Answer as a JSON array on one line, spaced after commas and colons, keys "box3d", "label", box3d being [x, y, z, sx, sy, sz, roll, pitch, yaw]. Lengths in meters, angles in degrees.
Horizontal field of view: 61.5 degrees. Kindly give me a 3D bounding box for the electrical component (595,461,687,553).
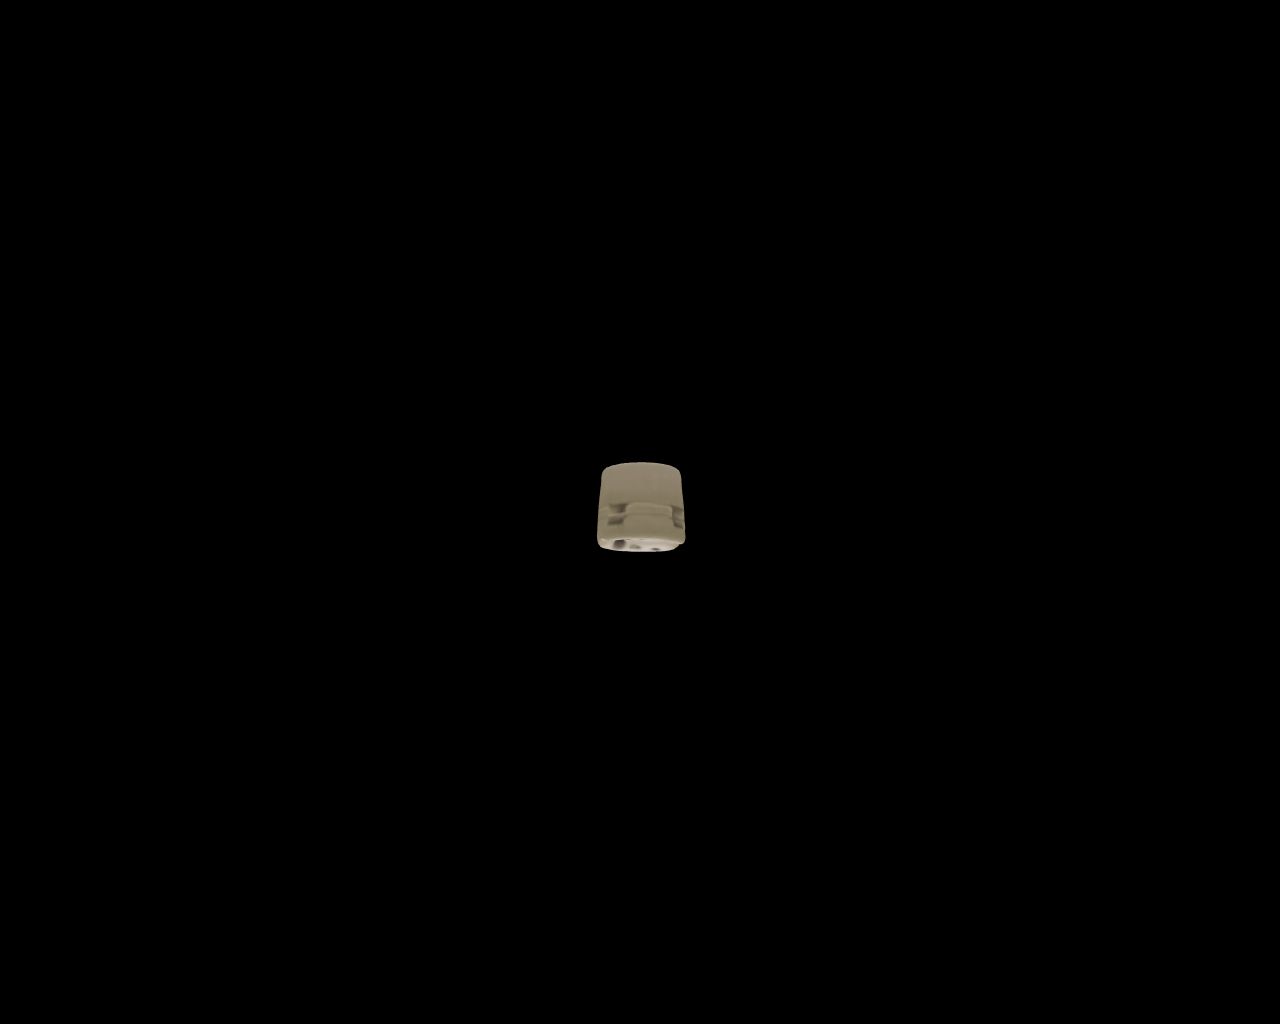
[{"box3d": [0.001, -0.003, 0.650, 0.055, 0.047, 0.055, 0, -11, 0], "label": "electrical component"}]
